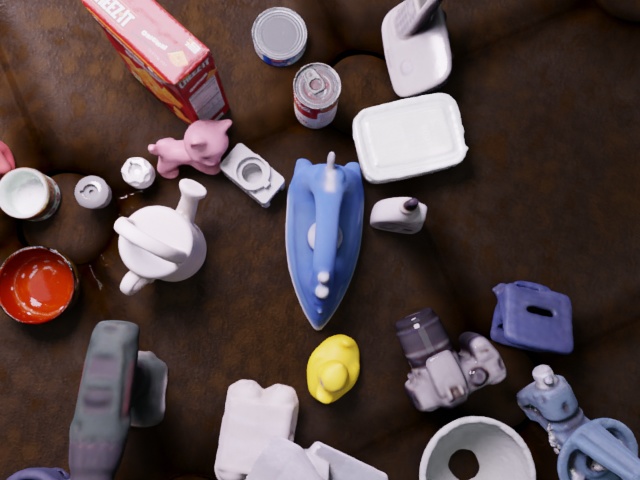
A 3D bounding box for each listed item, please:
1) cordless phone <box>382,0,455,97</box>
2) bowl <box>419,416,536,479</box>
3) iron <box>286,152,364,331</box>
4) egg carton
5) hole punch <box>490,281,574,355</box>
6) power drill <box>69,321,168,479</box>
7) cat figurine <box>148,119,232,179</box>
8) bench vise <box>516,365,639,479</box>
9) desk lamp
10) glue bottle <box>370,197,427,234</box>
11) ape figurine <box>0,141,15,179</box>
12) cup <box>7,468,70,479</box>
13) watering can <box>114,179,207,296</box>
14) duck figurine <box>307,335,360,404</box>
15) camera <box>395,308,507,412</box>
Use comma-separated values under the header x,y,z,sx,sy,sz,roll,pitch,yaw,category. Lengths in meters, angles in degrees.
x,y,z,sx,sy,sz,roll,pitch,yaw,category
0.153,-0.303,0.836,0.094,0.185,0.147,-13,85,-3,cordless phone
0.219,0.335,0.830,0.167,0.074,0.167,0,84,-2,bowl
0.008,0.003,0.821,0.118,0.141,0.258,3,84,-2,iron
-0.090,0.280,0.825,0.107,0.069,0.150,8,84,-2,egg carton
0.315,0.114,0.849,0.108,0.091,0.101,12,84,-1,hole punch
-0.263,0.220,0.753,0.075,0.208,0.230,2,84,-2,power drill
-0.187,-0.137,0.838,0.128,0.117,0.067,-8,84,-3,cat figurine
0.354,0.277,0.769,0.207,0.219,0.121,41,84,2,bench vise
-0.003,0.337,0.750,0.203,0.213,0.118,24,84,0,desk lamp
0.118,-0.039,0.814,0.078,0.173,0.037,11,84,-1,glue bottle
-0.493,-0.116,0.835,0.078,0.092,0.076,21,84,0,ape figurine
-0.370,0.347,0.792,0.118,0.095,0.092,-25,86,-5,cup
-0.219,-0.003,0.785,0.101,0.194,0.173,12,84,-1,watering can
0.021,0.190,0.830,0.077,0.086,0.105,25,84,0,duck figurine
0.180,0.165,0.833,0.143,0.100,0.137,-24,86,-5,camera
